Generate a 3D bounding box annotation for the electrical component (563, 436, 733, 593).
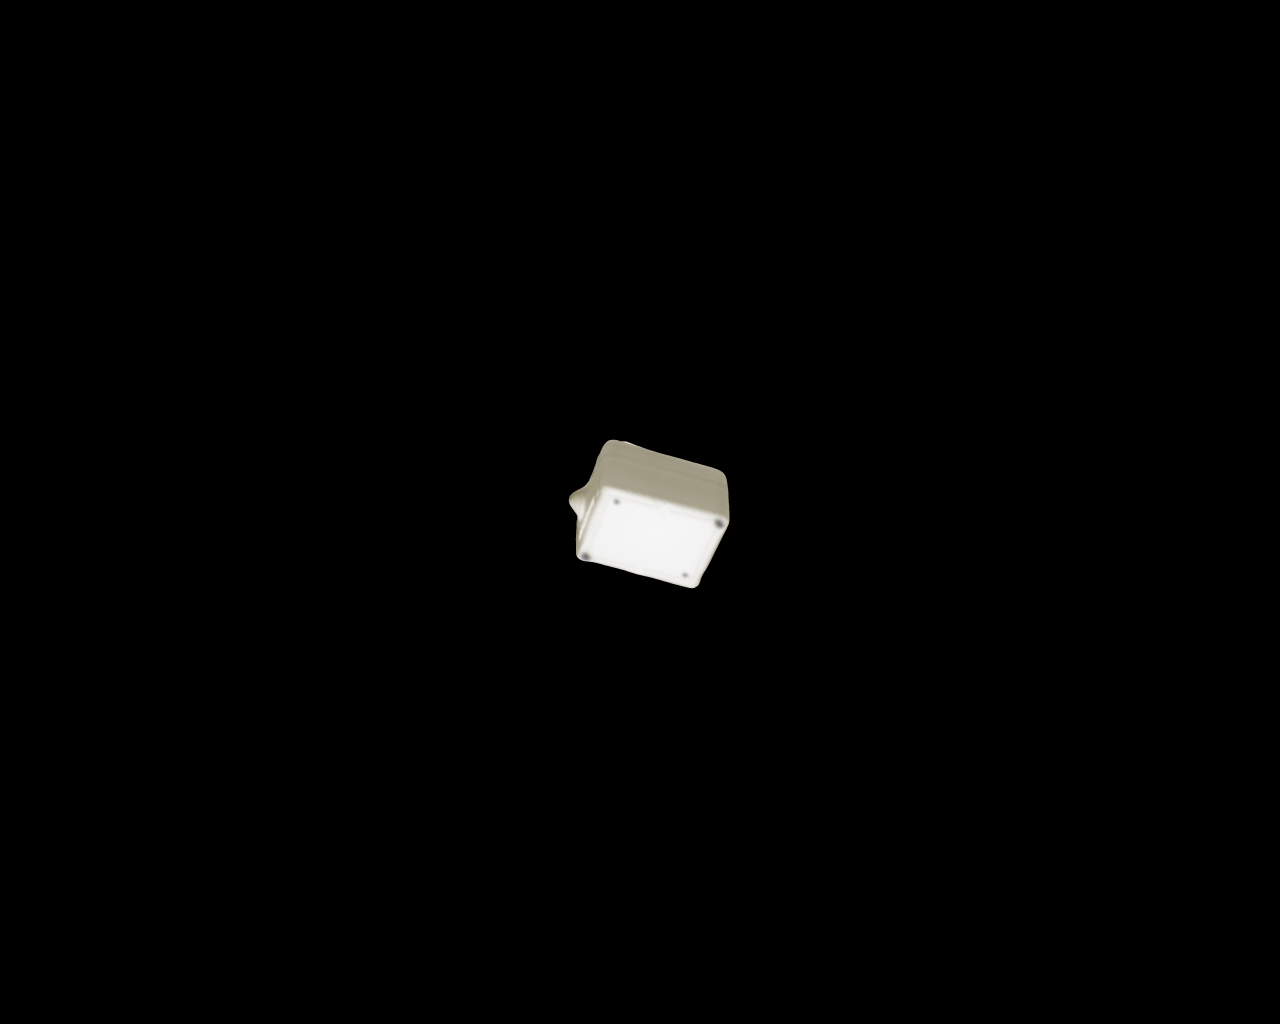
[{"bbox_3d":[0.001,-0.003,0.650,0.096,0.061,0.061,15,36,-11],"label":"electrical component"}]
